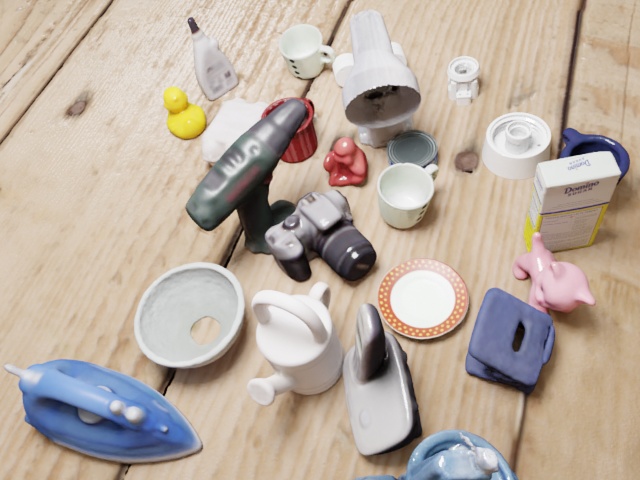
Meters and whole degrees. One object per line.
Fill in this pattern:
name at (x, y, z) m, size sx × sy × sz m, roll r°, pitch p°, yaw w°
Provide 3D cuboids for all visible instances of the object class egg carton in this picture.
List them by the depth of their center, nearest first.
egg carton at (-0.147, -0.193, 1.047) m, size 0.107 × 0.069 × 0.150 m, roll 13°, pitch 61°, yaw 20°

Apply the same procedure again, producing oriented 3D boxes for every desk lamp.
desk lamp at (0.094, -0.250, 0.943) m, size 0.118 × 0.214 × 0.203 m, roll -11°, pitch 56°, yaw 6°

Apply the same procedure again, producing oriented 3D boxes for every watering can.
watering can at (-0.032, 0.128, 0.734) m, size 0.100 × 0.194 × 0.173 m, roll -3°, pitch 57°, yaw 11°

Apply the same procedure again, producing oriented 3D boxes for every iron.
iron at (-0.290, 0.221, 0.762) m, size 0.257 × 0.142 × 0.119 m, roll 10°, pitch 60°, yaw 19°

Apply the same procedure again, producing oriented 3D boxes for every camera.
camera at (0.008, 0.003, 0.865) m, size 0.143 × 0.101 × 0.136 m, roll -37°, pitch 57°, yaw -12°

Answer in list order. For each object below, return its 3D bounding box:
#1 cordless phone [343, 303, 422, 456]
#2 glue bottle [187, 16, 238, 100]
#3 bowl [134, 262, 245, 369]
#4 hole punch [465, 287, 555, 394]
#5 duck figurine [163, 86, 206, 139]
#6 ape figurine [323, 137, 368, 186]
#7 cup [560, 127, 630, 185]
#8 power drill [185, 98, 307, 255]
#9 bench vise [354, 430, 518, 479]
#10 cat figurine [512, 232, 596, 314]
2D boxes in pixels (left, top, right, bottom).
cordless phone at (0.067, 0.169, 0.692) m, size 0.094 × 0.185 × 0.147 m, roll -15°, pitch 55°, yaw 3°
glue bottle at (-0.217, -0.355, 1.105) m, size 0.078 × 0.173 × 0.037 m, roll -37°, pitch 57°, yaw -12°
bowl at (-0.181, 0.121, 0.845) m, size 0.167 × 0.075 × 0.167 m, roll -6°, pitch 56°, yaw 9°
hole punch at (0.247, 0.127, 0.737) m, size 0.100 × 0.091 × 0.109 m, roll 15°, pitch 62°, yaw 21°
duck figurine at (-0.269, -0.253, 1.102) m, size 0.077 × 0.086 × 0.104 m, roll -31°, pitch 56°, yaw -8°
ape figurine at (0.044, -0.135, 0.953) m, size 0.076 × 0.092 × 0.077 m, roll -41°, pitch 58°, yaw -14°
cup at (0.393, -0.103, 0.854) m, size 0.091 × 0.095 × 0.117 m, roll -22°, pitch 55°, yaw -2°
power drill at (-0.090, -0.080, 0.875) m, size 0.075 × 0.209 × 0.230 m, roll 37°, pitch 71°, yaw 30°
bench vise at (0.114, 0.270, 0.594) m, size 0.207 × 0.220 × 0.121 m, roll -24°, pitch 55°, yaw -4°
cat figurine at (0.308, 0.048, 0.759) m, size 0.067 × 0.118 × 0.127 m, roll -15°, pitch 55°, yaw 3°
